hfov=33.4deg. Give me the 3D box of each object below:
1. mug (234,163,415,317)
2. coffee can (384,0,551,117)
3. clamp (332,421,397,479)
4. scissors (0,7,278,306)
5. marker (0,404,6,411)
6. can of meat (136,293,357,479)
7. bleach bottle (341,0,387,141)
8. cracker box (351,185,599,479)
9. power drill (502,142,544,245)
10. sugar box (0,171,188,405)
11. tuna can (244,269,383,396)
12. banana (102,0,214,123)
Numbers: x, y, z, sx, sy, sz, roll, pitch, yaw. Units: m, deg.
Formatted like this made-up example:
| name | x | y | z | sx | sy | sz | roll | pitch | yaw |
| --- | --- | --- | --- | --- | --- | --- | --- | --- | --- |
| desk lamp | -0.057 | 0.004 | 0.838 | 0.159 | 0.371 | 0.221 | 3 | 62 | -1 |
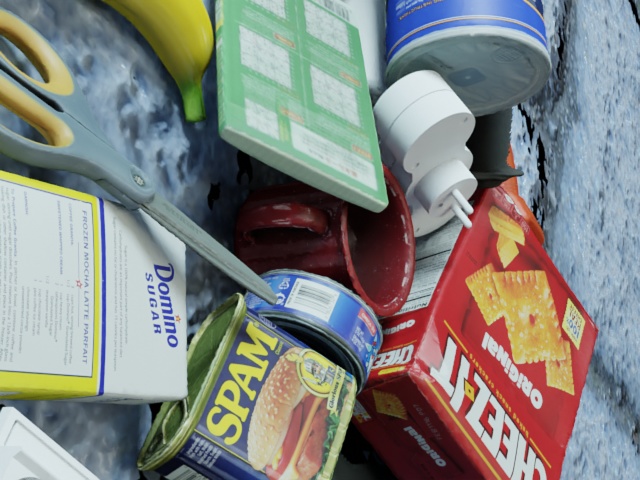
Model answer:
| name | x | y | z | sx | sy | sz | roll | pitch | yaw |
| --- | --- | --- | --- | --- | --- | --- | --- | --- | --- |
| mug | -0.004 | 0.001 | 0.636 | 0.117 | 0.082 | 0.093 | 21 | 66 | -57 |
| coffee can | 0.091 | -0.164 | 0.688 | 0.102 | 0.103 | 0.140 | 31 | 52 | -53 |
| clamp | 0.035 | 0.144 | 0.718 | 0.209 | 0.036 | 0.164 | 14 | 71 | -56 |
| scissors | -0.095 | -0.042 | 0.498 | 0.201 | 0.016 | 0.096 | 32 | 31 | -41 |
| marker | -0.116 | 0.111 | 0.486 | 0.121 | 0.020 | 0.020 | 54 | 41 | -39 |
| can of meat | -0.035 | 0.093 | 0.557 | 0.084 | 0.058 | 0.102 | 35 | 49 | -15 |
| bleach bottle | 0.050 | -0.177 | 0.788 | 0.102 | 0.068 | 0.250 | 50 | 41 | -43 |
| cracker box | 0.111 | 0.082 | 0.738 | 0.164 | 0.072 | 0.213 | 53 | 40 | -20 |
| power drill | 0.134 | -0.090 | 0.867 | 0.184 | 0.057 | 0.187 | 35 | 46 | -66 |
| sugar box | -0.126 | 0.023 | 0.462 | 0.176 | 0.048 | 0.093 | 21 | 64 | -60 |
| tuna can | -0.009 | 0.058 | 0.613 | 0.086 | 0.086 | 0.033 | 59 | 40 | -35 |
| banana | -0.107 | -0.126 | 0.532 | 0.197 | 0.037 | 0.069 | 29 | 57 | -54 |
